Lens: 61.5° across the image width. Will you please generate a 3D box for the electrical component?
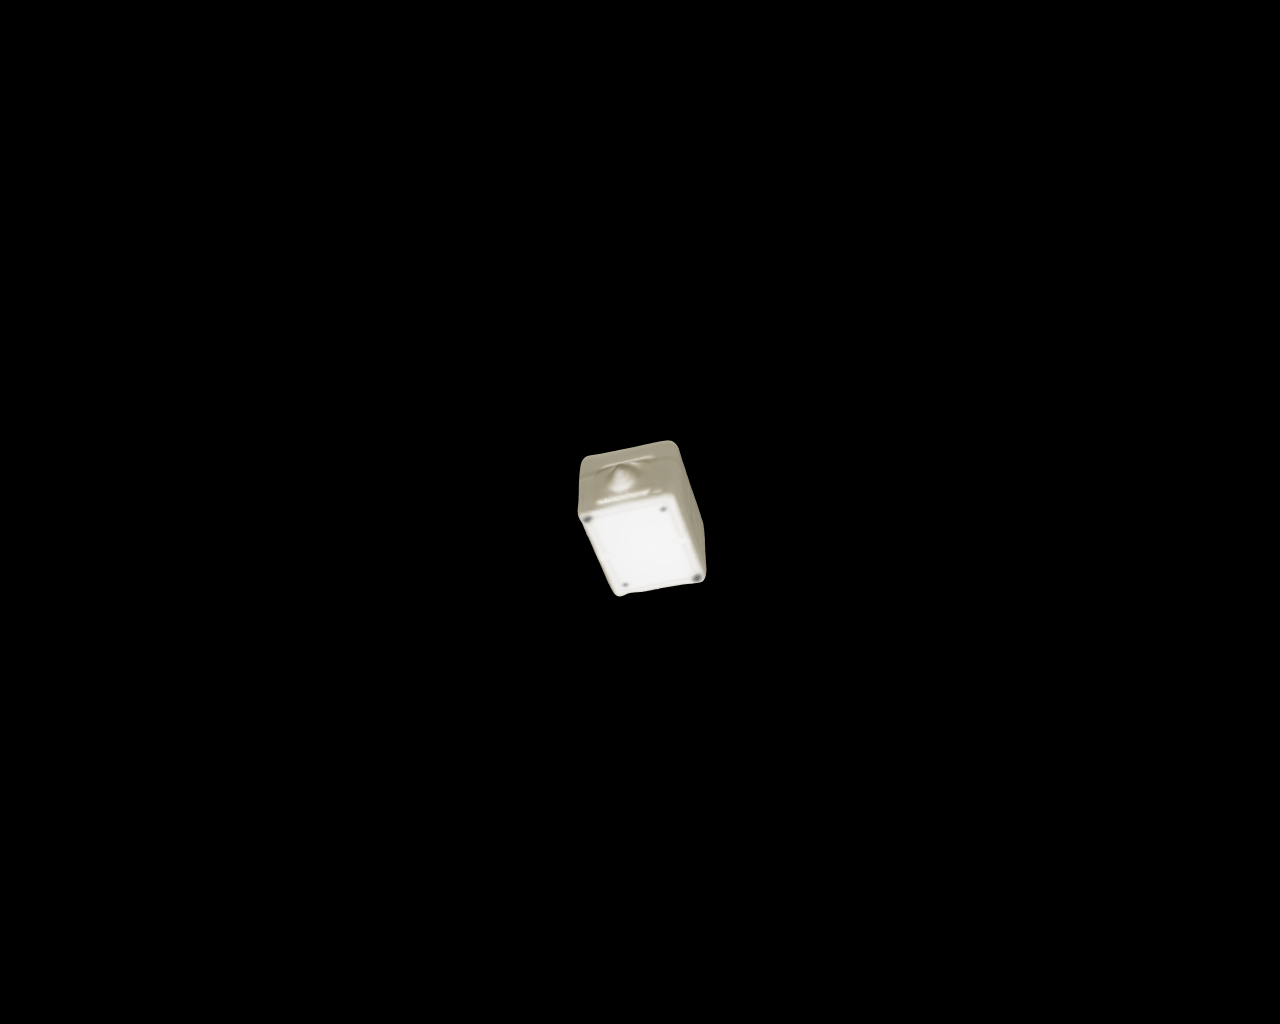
[{"bbox_3d":[0.001,-0.003,0.650,0.062,0.061,0.096,-11,-47,11],"label":"electrical component"}]
